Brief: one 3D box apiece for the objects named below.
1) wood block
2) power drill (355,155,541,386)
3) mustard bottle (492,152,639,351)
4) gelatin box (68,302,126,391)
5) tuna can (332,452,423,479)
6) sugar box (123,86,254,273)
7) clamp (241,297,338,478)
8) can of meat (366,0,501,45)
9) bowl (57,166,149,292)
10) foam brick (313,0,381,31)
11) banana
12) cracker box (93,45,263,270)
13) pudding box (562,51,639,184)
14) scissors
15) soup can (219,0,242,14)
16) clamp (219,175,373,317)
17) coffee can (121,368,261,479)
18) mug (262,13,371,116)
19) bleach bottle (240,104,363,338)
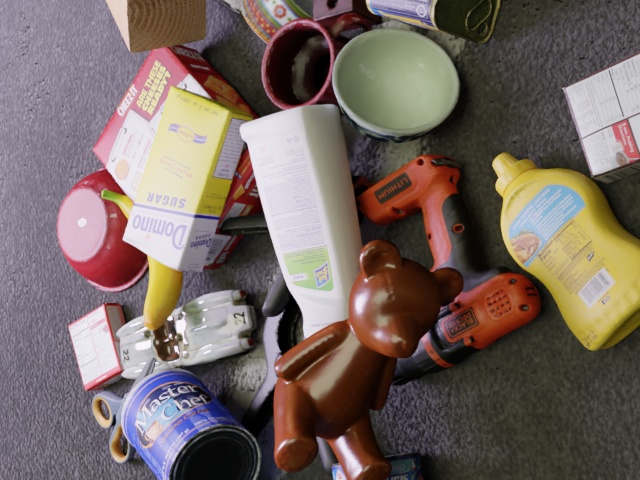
[{"bbox_3d":[-0.204,-0.316,1.209,0.090,0.090,0.206,98,150,-49],"label":"wood block"},{"bbox_3d":[0.101,0.028,1.012,0.185,0.057,0.188,-33,70,32],"label":"power drill"},{"bbox_3d":[0.213,-0.004,0.924,0.096,0.058,0.192,-53,59,30],"label":"mustard bottle"},{"bbox_3d":[-0.265,0.130,1.303,0.073,0.030,0.089,-30,69,34],"label":"gelatin box"},{"bbox_3d":[0.055,0.224,1.014,0.086,0.085,0.034,-17,76,36],"label":"tuna can"},{"bbox_3d":[-0.140,-0.063,1.117,0.093,0.048,0.176,26,100,35],"label":"sugar box"},{"bbox_3d":[-0.020,0.138,1.104,0.165,0.036,0.210,12,92,46],"label":"clamp"},{"bbox_3d":[0.105,-0.224,0.996,0.084,0.101,0.057,22,101,39],"label":"can of meat"},{"bbox_3d":[-0.270,-0.017,1.301,0.162,0.055,0.162,-3,84,37],"label":"bowl"},{"bbox_3d":[0.027,-0.259,1.090,0.053,0.051,0.078,-6,83,38],"label":"foam brick"},{"bbox_3d":[-0.191,0.019,1.210,0.037,0.069,0.198,103,148,-50],"label":"banana"},{"bbox_3d":[-0.144,-0.096,1.200,0.214,0.071,0.164,49,115,30],"label":"cracker box"},{"bbox_3d":[0.272,-0.109,0.899,0.114,0.039,0.090,-23,73,32],"label":"pudding box"},{"bbox_3d":[-0.229,0.178,1.234,0.096,0.016,0.202,43,134,31],"label":"scissors"},{"bbox_3d":[-0.074,-0.305,1.161,0.069,0.068,0.102,49,116,29],"label":"soup can"},{"bbox_3d":[-0.015,-0.001,1.090,0.172,0.039,0.120,-28,73,19],"label":"clamp"},{"bbox_3d":[-0.138,0.210,1.124,0.140,0.102,0.103,32,107,55],"label":"coffee can"},{"bbox_3d":[0.008,-0.180,1.079,0.117,0.081,0.093,-52,59,23],"label":"mug"},{"bbox_3d":[-0.007,0.001,1.031,0.103,0.067,0.251,-10,90,44],"label":"bleach bottle"}]
